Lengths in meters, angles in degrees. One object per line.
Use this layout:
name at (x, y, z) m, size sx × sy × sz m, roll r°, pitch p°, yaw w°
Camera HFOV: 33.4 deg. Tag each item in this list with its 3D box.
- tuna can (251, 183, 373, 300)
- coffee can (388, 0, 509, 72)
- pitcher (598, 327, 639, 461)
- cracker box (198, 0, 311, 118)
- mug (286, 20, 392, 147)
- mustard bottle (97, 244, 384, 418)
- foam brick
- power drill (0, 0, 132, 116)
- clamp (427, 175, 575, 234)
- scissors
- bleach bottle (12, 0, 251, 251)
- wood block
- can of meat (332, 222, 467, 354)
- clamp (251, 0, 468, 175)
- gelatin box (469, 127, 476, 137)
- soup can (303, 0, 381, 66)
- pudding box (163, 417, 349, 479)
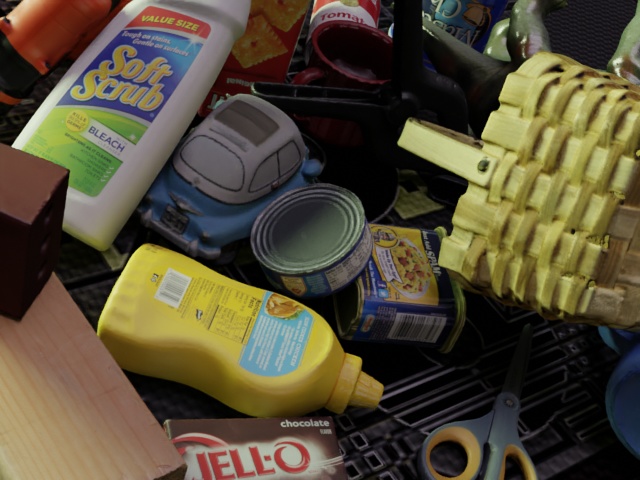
tuna can at (-0.005, 0.001, 0.777) m, size 0.086 × 0.033 × 0.086 m, roll -11°, pitch 47°, yaw 11°
coffee can at (0.140, -0.250, 1.085) m, size 0.102 × 0.140 × 0.103 m, roll 12°, pitch 42°, yaw -12°
pitcher at (0.301, 0.073, 0.824) m, size 0.145 × 0.149 × 0.242 m, roll 49°, pitch 44°, yaw 4°
cracker box at (-0.044, -0.226, 0.921) m, size 0.072 × 0.214 × 0.164 m, roll 15°, pitch 41°, yaw -9°
mug at (0.016, -0.135, 0.951) m, size 0.117 × 0.082 × 0.093 m, roll -21°, pitch 57°, yaw -39°
mustard bottle at (-0.048, 0.072, 0.721) m, size 0.191 × 0.058 × 0.096 m, roll 21°, pitch 36°, yaw -1°
foam brick at (-0.176, -0.006, 0.596) m, size 0.051 × 0.078 × 0.053 m, roll 21°, pitch 42°, yaw 1°
power drill at (-0.215, -0.156, 0.840) m, size 0.057 × 0.185 × 0.187 m, roll 50°, pitch 22°, yaw -14°
clamp at (0.179, -0.010, 0.905) m, size 0.171 × 0.039 × 0.120 m, roll 5°, pitch 39°, yaw -2°
scissors at (0.118, 0.122, 0.774) m, size 0.096 × 0.016 × 0.201 m, roll 16°, pitch 41°, yaw -8°
bleach bottle at (-0.132, -0.122, 0.776) m, size 0.102 × 0.068 × 0.251 m, roll 29°, pitch 81°, yaw 6°
wood block at (-0.175, 0.092, 0.620) m, size 0.090 × 0.090 × 0.206 m, roll -19°, pitch 56°, yaw -36°
can of meat at (0.056, 0.033, 0.811) m, size 0.083 × 0.057 × 0.102 m, roll 7°, pitch 44°, yaw -16°
clamp at (0.053, -0.114, 0.894) m, size 0.209 × 0.165 × 0.036 m, roll 48°, pitch 15°, yaw -41°
gelatin box at (0.177, -0.115, 1.041) m, size 0.073 × 0.030 × 0.089 m, roll 9°, pitch 46°, yaw -15°
soup can at (0.022, -0.204, 1.039) m, size 0.068 × 0.069 × 0.102 m, roll 17°, pitch 42°, yaw -7°
pudding box at (-0.039, 0.154, 0.652) m, size 0.113 × 0.039 × 0.090 m, roll 3°, pitch 44°, yaw -21°
